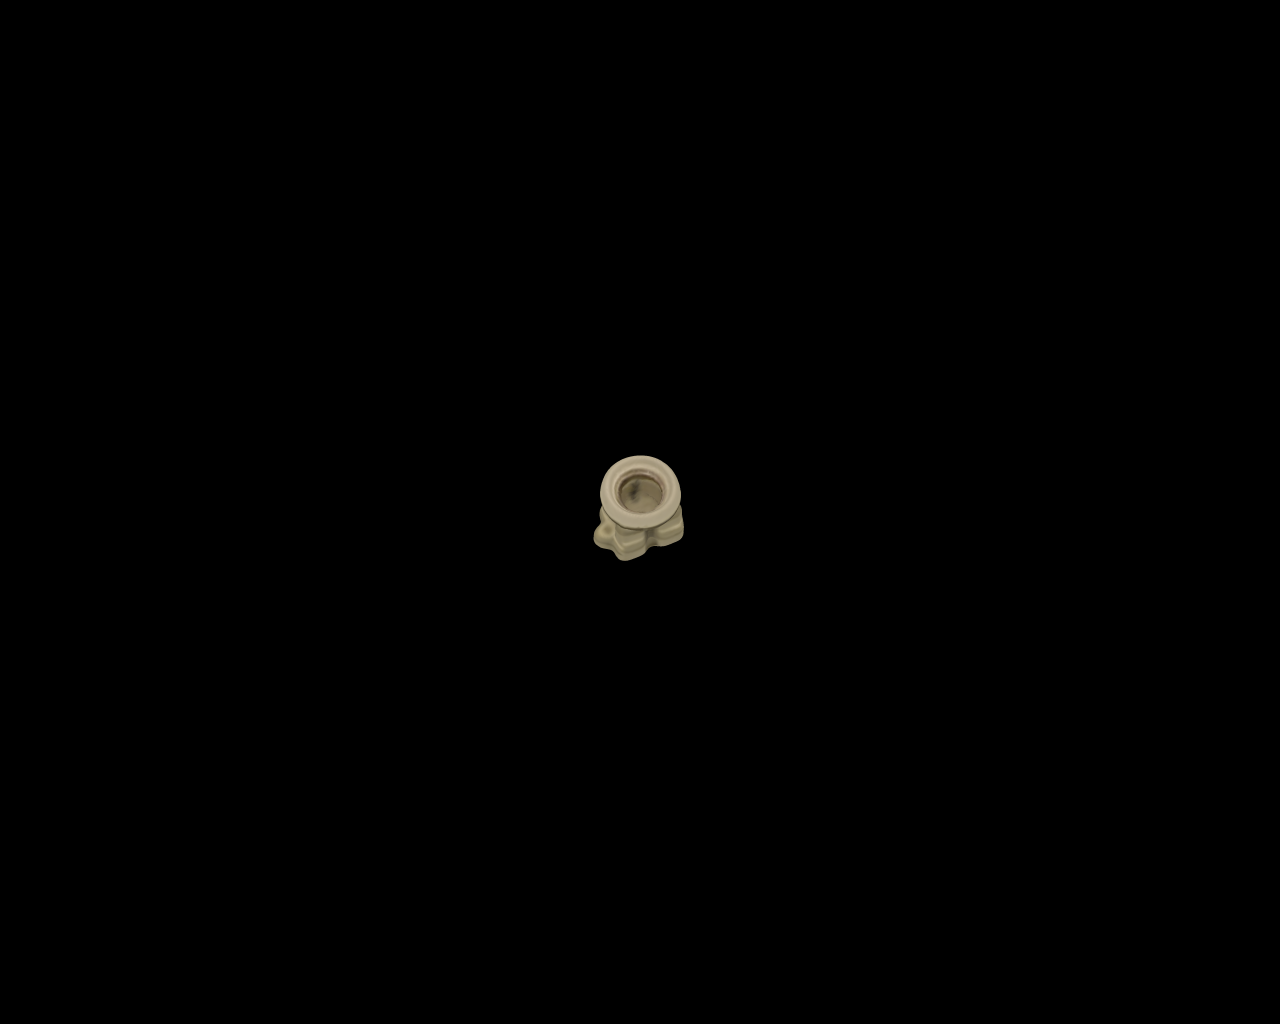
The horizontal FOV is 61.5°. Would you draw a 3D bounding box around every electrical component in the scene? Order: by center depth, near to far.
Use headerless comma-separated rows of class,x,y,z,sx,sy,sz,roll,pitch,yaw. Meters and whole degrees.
electrical component,0.001,-0.003,0.650,0.066,0.048,0.055,-22,-24,-10
